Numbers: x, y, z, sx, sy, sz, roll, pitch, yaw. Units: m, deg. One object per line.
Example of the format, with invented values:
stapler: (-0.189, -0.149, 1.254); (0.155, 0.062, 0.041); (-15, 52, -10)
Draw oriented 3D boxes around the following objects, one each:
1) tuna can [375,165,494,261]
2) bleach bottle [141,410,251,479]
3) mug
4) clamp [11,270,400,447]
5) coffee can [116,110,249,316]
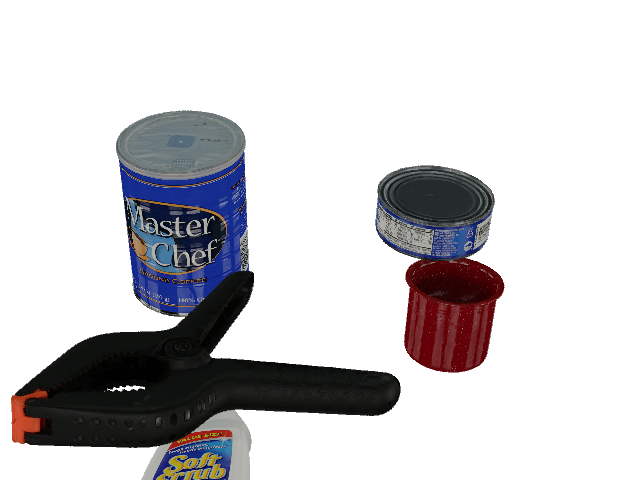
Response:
tuna can: (0.083, -0.020, 0.787); (0.086, 0.034, 0.086); (2, 32, -2)
bleach bottle: (-0.111, 0.208, 0.900); (0.102, 0.068, 0.251); (-2, 24, -1)
mug: (0.121, 0.066, 1.030); (0.093, 0.081, 0.117); (-2, 29, -11)
clamp: (-0.081, 0.072, 0.623); (0.209, 0.036, 0.165); (-9, 28, -29)
coffee can: (-0.111, -0.023, 0.887); (0.103, 0.140, 0.103); (0, 34, 0)
